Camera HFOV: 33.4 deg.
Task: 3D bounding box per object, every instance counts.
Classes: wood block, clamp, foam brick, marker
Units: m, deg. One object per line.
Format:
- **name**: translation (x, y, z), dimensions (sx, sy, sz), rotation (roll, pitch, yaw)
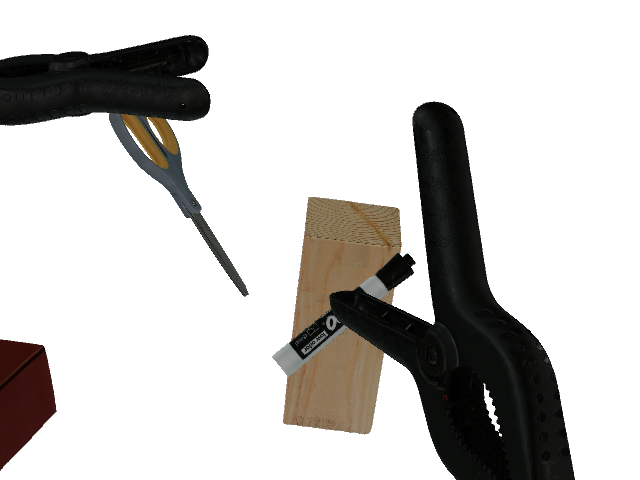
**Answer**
- **wood block**: translation (0.019, 0.073, 1.033), dimensions (0.090, 0.206, 0.091), rotation (7, 26, -1)
- **clamp**: translation (-0.147, -0.102, 0.671), dimensions (0.171, 0.039, 0.120), rotation (1, 20, 3)
- **foam brick**: translation (-0.213, 0.104, 0.676), dimensions (0.053, 0.051, 0.078), rotation (6, 29, 22)
- **clamp**: translation (0.071, 0.045, 0.532), dimensions (0.036, 0.165, 0.210), rotation (-7, 45, -26)
- **marker**: translation (0.018, 0.051, 0.752), dimensions (0.121, 0.020, 0.020), rotation (-39, 5, -6)

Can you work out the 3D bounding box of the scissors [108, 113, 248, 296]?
- **scissors**: translation (-0.121, -0.046, 0.969), dimensions (0.016, 0.201, 0.096), rotation (-29, 24, 19)
